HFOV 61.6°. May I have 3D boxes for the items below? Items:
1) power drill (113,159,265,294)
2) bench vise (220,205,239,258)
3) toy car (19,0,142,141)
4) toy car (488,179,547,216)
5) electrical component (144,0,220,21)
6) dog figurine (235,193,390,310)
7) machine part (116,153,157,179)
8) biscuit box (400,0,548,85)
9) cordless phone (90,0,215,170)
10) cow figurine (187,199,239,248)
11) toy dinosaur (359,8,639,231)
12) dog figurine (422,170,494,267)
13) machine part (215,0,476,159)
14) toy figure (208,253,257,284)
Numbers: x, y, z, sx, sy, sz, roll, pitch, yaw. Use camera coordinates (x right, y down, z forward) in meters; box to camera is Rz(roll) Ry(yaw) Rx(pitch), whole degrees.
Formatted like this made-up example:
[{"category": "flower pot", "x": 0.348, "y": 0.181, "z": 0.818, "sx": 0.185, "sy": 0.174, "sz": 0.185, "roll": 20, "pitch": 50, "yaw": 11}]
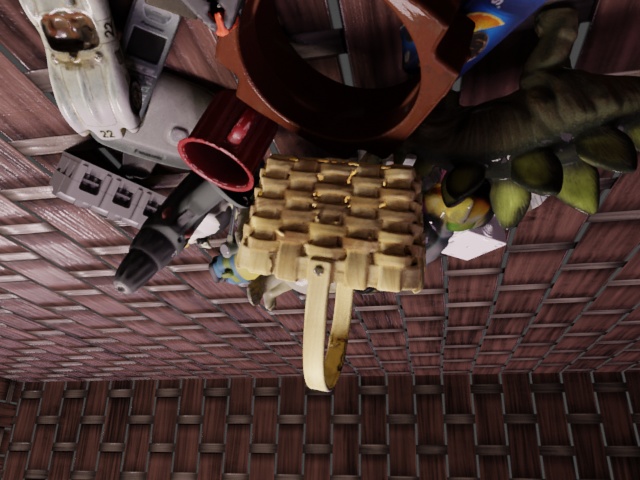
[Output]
[{"category": "power drill", "x": -0.170, "y": -0.038, "z": 0.730, "sx": 0.086, "sy": 0.232, "sz": 0.207, "roll": 40, "pitch": 133, "yaw": -15}, {"category": "bench vise", "x": -0.048, "y": -0.006, "z": 0.855, "sx": 0.224, "sy": 0.128, "sz": 0.240, "roll": 14, "pitch": -161, "yaw": 34}, {"category": "toy car", "x": -0.227, "y": -0.187, "z": 0.510, "sx": 0.074, "sy": 0.056, "sz": 0.201, "roll": -3, "pitch": 125, "yaw": 4}, {"category": "toy car", "x": 0.265, "y": -0.084, "z": 0.748, "sx": 0.162, "sy": 0.103, "sz": 0.109, "roll": -8, "pitch": 156, "yaw": 23}, {"category": "electrical component", "x": -0.130, "y": -0.236, "z": 0.486, "sx": 0.102, "sy": 0.045, "sz": 0.078, "roll": 15, "pitch": 146, "yaw": -29}, {"category": "dog figurine", "x": 0.000, "y": 0.000, "z": 0.698, "sx": 0.191, "sy": 0.172, "sz": 0.121, "roll": -15, "pitch": 176, "yaw": 7}, {"category": "machine part", "x": -0.241, "y": -0.129, "z": 0.747, "sx": 0.084, "sy": 0.039, "sz": 0.139, "roll": 10, "pitch": 153, "yaw": -30}, {"category": "biscuit box", "x": 0.155, "y": -0.224, "z": 0.487, "sx": 0.063, "sy": 0.059, "sz": 0.202, "roll": 13, "pitch": 153, "yaw": -24}, {"category": "cordless phone", "x": -0.169, "y": -0.177, "z": 0.604, "sx": 0.146, "sy": 0.089, "sz": 0.184, "roll": 15, "pitch": 134, "yaw": -28}, {"category": "cow figurine", "x": -0.200, "y": -0.033, "z": 0.931, "sx": 0.098, "sy": 0.068, "sz": 0.167, "roll": 4, "pitch": 157, "yaw": -22}, {"category": "toy dinosaur", "x": 0.236, "y": -0.121, "z": 0.551, "sx": 0.472, "sy": 0.198, "sz": 0.105, "roll": -14, "pitch": 155, "yaw": 34}, {"category": "dog figurine", "x": 0.123, "y": -0.032, "z": 0.719, "sx": 0.191, "sy": 0.108, "sz": 0.219, "roll": 7, "pitch": 150, "yaw": -15}, {"category": "machine part", "x": 0.019, "y": -0.181, "z": 0.488, "sx": 0.201, "sy": 0.087, "sz": 0.201, "roll": 30, "pitch": 148, "yaw": -7}, {"category": "toy figure", "x": -0.145, "y": 0.044, "z": 1.080, "sx": 0.180, "sy": 0.082, "sz": 0.089, "roll": -9, "pitch": 156, "yaw": 26}]
